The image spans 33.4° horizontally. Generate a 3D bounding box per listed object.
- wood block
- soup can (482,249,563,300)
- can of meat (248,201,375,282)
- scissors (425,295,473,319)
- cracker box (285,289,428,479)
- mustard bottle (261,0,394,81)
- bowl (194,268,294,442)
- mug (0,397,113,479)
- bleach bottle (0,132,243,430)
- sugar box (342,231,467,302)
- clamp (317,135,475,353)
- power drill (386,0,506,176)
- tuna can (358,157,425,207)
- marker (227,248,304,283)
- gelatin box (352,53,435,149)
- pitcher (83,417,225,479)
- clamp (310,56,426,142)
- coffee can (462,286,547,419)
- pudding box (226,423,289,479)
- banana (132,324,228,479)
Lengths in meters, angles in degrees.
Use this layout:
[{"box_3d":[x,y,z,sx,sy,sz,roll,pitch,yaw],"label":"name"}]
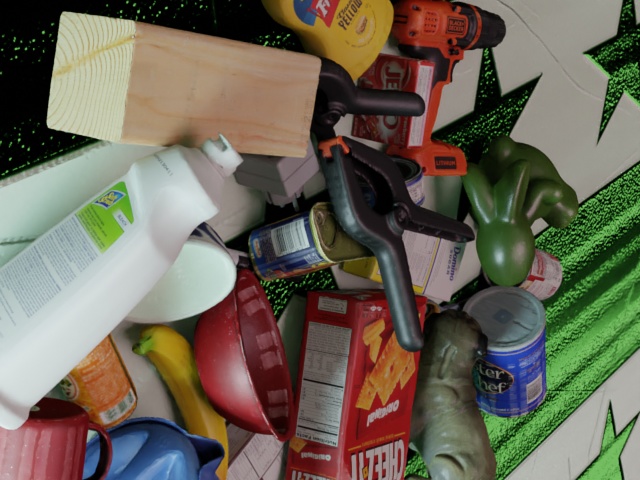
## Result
[{"box_3d":[-0.103,-0.121,0.857,0.205,0.091,0.090,0,103,-50],"label":"wood block"},{"box_3d":[0.264,0.040,1.385,0.102,0.069,0.068,15,91,-52],"label":"soup can"},{"box_3d":[-0.007,0.001,1.010,0.101,0.084,0.057,-7,81,-55],"label":"can of meat"},{"box_3d":[0.156,0.107,1.319,0.201,0.016,0.096,0,105,-51],"label":"scissors"},{"box_3d":[0.042,0.160,1.121,0.164,0.072,0.214,4,93,-61],"label":"cracker box"},{"box_3d":[-0.006,-0.230,0.962,0.096,0.058,0.191,-58,140,-9],"label":"mustard bottle"},{"box_3d":[-0.073,0.110,0.971,0.162,0.055,0.162,-15,90,-81],"label":"bowl"},{"box_3d":[-0.213,0.169,0.828,0.117,0.093,0.081,5,94,-39],"label":"mug"},{"box_3d":[-0.156,0.017,0.770,0.251,0.103,0.068,-40,139,-3],"label":"bleach bottle"},{"box_3d":[0.100,0.010,1.191,0.176,0.048,0.093,19,88,-55],"label":"sugar box"},{"box_3d":[0.064,-0.008,1.002,0.209,0.036,0.164,45,50,-29],"label":"clamp"},{"box_3d":[0.134,-0.165,1.160,0.184,0.057,0.188,-5,104,-46],"label":"power drill"},{"box_3d":[0.064,-0.055,1.089,0.085,0.086,0.034,-30,124,-41],"label":"tuna can"},{"box_3d":[-0.056,0.025,1.027,0.120,0.020,0.020,15,91,-52],"label":"marker"},{"box_3d":[0.073,-0.142,1.078,0.030,0.073,0.089,-7,109,-49],"label":"gelatin box"},{"box_3d":[-0.132,0.278,0.955,0.145,0.149,0.242,-67,147,-32],"label":"pitcher"},{"box_3d":[0.019,-0.130,1.003,0.120,0.039,0.171,-36,142,16],"label":"clamp"},{"box_3d":[0.232,0.141,1.340,0.102,0.103,0.140,-46,143,-30],"label":"coffee can"},{"box_3d":[-0.070,0.220,1.066,0.113,0.039,0.090,-50,137,-30],"label":"pudding box"},{"box_3d":[-0.122,0.139,0.961,0.069,0.037,0.197,-69,146,-43],"label":"banana"}]
